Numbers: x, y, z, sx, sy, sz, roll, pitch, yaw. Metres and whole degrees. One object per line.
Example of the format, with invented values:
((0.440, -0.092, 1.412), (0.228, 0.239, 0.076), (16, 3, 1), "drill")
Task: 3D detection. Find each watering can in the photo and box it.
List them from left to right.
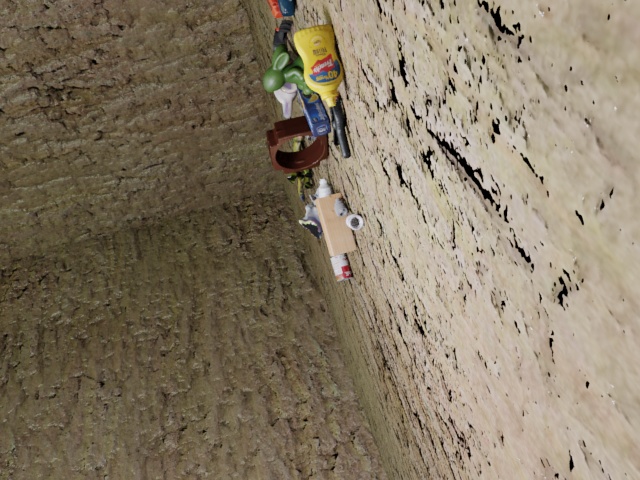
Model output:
((-0.125, -0.631, 1.903), (0.223, 0.104, 0.349), (157, 110, -79), "watering can")

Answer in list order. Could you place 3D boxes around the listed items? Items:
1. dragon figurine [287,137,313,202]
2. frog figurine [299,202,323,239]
((-0.092, -0.374, 2.449), (0.402, 0.122, 0.248), (91, 179, -64), "dragon figurine")
((0.006, -0.104, 2.073), (0.137, 0.162, 0.120), (31, 151, 4), "frog figurine")
